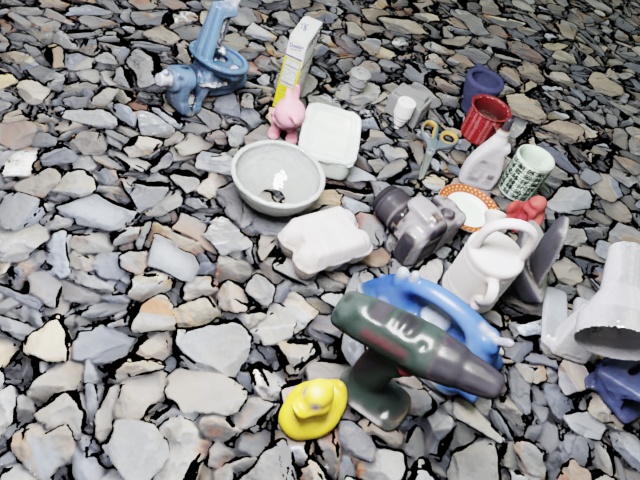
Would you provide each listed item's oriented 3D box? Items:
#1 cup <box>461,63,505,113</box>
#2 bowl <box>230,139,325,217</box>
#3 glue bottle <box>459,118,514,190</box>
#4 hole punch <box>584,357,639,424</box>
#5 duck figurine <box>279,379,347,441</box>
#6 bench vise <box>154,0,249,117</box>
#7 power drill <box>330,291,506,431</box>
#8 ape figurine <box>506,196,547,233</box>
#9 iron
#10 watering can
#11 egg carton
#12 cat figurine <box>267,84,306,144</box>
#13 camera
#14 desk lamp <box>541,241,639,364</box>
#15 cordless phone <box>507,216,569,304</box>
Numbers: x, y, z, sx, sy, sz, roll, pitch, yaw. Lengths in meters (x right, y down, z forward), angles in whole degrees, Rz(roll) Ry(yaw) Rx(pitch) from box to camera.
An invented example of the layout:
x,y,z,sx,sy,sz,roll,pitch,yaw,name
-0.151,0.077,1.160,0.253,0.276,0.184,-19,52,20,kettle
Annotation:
x,y,z,sx,sy,sz,roll,pitch,yaw,name
0.370,-0.352,1.350,0.092,0.095,0.117,6,50,-12,cup
-0.078,-0.098,1.022,0.167,0.075,0.167,8,50,-10,bowl
0.345,-0.175,1.147,0.078,0.173,0.037,16,49,-3,glue bottle
0.504,0.224,0.923,0.109,0.091,0.101,-21,60,-30,hole punch
-0.003,0.218,0.779,0.105,0.086,0.077,-25,62,-31,duck figurine
-0.210,-0.348,1.090,0.121,0.220,0.208,28,49,7,bench vise
0.108,0.172,0.769,0.229,0.208,0.076,33,50,11,power drill
0.409,-0.052,1.120,0.076,0.092,0.077,0,52,-16,ape figurine
0.170,0.117,0.877,0.258,0.141,0.119,40,52,16,iron
0.283,0.025,0.951,0.101,0.194,0.172,-1,52,-17,watering can
0.009,0.003,0.969,0.151,0.069,0.107,-18,59,-28,egg carton
-0.058,-0.254,1.127,0.067,0.118,0.128,17,49,-3,cat figurine
0.173,-0.047,1.039,0.143,0.101,0.136,-27,63,-33,camera
0.446,0.114,0.915,0.118,0.213,0.203,20,49,0,desk lamp
0.393,0.009,1.003,0.094,0.185,0.148,23,49,2,cordless phone
